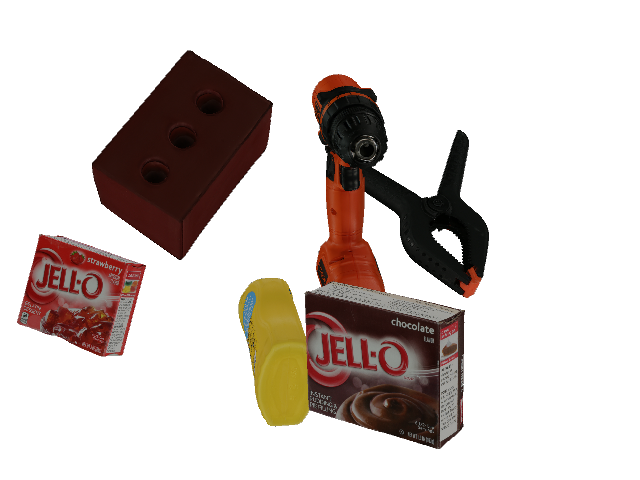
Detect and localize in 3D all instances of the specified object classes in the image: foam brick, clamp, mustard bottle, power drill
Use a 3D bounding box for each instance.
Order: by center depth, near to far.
[{"bbox_3d":[-0.067,-0.041,0.523,0.053,0.078,0.051,33,-19,6],"label":"foam brick"},{"bbox_3d":[0.027,-0.039,0.920,0.057,0.188,0.184,-2,21,-4],"label":"power drill"},{"bbox_3d":[-0.048,0.092,1.063,0.058,0.096,0.192,-4,28,-10],"label":"mustard bottle"},{"bbox_3d":[0.108,-0.031,1.123,0.164,0.210,0.036,-6,-36,-15],"label":"clamp"}]

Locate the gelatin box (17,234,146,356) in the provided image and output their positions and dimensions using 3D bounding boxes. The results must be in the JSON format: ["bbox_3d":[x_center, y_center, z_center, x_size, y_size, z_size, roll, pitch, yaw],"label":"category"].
[{"bbox_3d":[-0.184,0.041,0.818,0.089,0.073,0.030,17,4,25],"label":"gelatin box"}]

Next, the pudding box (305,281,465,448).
[{"bbox_3d":[0.043,0.082,0.730,0.114,0.090,0.039,9,20,34],"label":"pudding box"}]
